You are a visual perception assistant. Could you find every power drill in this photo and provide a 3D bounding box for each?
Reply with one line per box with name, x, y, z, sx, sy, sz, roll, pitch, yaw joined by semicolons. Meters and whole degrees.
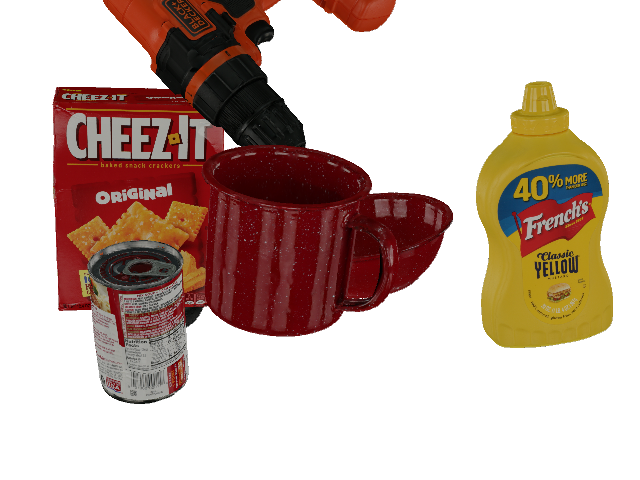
power drill;-0.032;-0.152;0.751;0.187;0.184;0.057;-36;-11;-35

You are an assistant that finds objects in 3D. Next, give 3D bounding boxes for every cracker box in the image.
cracker box;-0.178;-0.039;1.055;0.164;0.214;0.072;0;21;-10

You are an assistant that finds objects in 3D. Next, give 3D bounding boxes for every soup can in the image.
soup can;-0.132;0.060;0.784;0.068;0.102;0.068;0;28;0

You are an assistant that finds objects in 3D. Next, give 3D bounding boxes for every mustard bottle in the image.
mustard bottle;0.163;-0.020;0.782;0.096;0.191;0.058;-8;17;-6

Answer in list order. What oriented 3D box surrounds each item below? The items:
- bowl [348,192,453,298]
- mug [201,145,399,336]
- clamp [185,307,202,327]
bowl;0.043;0.009;0.972;0.162;0.055;0.162;-9;21;3
mug;-0.011;0.003;0.589;0.117;0.081;0.093;16;26;21
clamp;-0.149;0.064;1.224;0.120;0.039;0.171;-1;31;27
